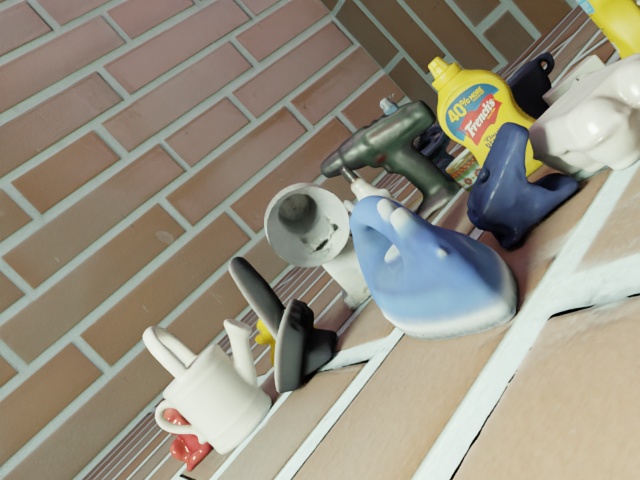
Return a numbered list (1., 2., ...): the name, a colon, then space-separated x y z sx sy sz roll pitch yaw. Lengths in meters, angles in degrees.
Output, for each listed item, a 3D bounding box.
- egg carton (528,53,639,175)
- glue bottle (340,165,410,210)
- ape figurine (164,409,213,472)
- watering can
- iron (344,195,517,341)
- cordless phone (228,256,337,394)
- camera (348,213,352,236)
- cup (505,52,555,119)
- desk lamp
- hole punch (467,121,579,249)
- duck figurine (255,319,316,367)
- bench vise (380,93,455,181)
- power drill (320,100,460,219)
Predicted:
1. egg carton: 0.266 -0.114 0.544 0.107 0.069 0.150 -43 3 1
2. glue bottle: 0.089 -0.038 0.793 0.037 0.173 0.078 -45 4 -27
3. ape figurine: -0.198 0.284 0.857 0.077 0.092 0.076 -40 5 38
4. watering can: -0.161 0.184 0.789 0.173 0.194 0.101 -45 4 -22
5. iron: 0.086 0.007 0.546 0.119 0.141 0.258 -44 3 -4
6. cordless phone: -0.070 0.106 0.778 0.094 0.185 0.147 -43 4 4
7. camera: 0.056 0.021 1.072 0.143 0.101 0.137 -41 4 35
8. cup: 0.335 -0.223 0.885 0.118 0.095 0.091 -44 4 -5
9. desk lamp: 0.008 0.003 0.891 0.118 0.213 0.203 -43 4 2
10. hole punch: 0.187 -0.057 0.578 0.101 0.091 0.109 -43 4 13
11. duck figurine: -0.062 0.154 0.943 0.104 0.086 0.078 -41 4 28
12. bench vise: 0.201 -0.209 1.223 0.121 0.220 0.207 -43 4 -3
13. power drill: 0.142 -0.132 1.053 0.229 0.208 0.076 -42 4 21
